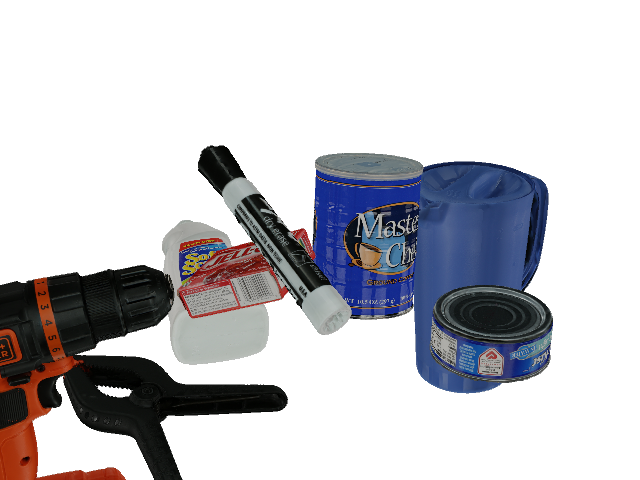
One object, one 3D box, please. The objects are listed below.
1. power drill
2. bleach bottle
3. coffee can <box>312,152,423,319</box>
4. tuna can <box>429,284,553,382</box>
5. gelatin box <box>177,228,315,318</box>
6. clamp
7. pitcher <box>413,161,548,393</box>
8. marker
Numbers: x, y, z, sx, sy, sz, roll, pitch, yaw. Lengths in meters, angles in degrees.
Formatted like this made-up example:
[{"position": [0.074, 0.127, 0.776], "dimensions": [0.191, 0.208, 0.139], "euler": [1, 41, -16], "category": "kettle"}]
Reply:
[{"position": [-0.173, 0.111, 0.693], "dimensions": [0.184, 0.188, 0.057], "euler": [-12, 25, -8], "category": "power drill"}, {"position": [-0.131, 0.041, 1.156], "dimensions": [0.102, 0.068, 0.251], "euler": [-6, 26, -16], "category": "bleach bottle"}, {"position": [0.043, -0.007, 1.027], "dimensions": [0.103, 0.140, 0.103], "euler": [2, 15, -1], "category": "coffee can"}, {"position": [0.121, 0.064, 0.756], "dimensions": [0.086, 0.034, 0.086], "euler": [0, 25, 0], "category": "tuna can"}, {"position": [-0.058, 0.025, 0.838], "dimensions": [0.089, 0.030, 0.073], "euler": [-13, 19, 28], "category": "gelatin box"}, {"position": [-0.146, 0.148, 0.972], "dimensions": [0.210, 0.036, 0.164], "euler": [23, 36, 31], "category": "clamp"}, {"position": [0.172, 0.039, 1.186], "dimensions": [0.149, 0.243, 0.145], "euler": [4, 24, 11], "category": "pitcher"}, {"position": [-0.025, -0.004, 0.519], "dimensions": [0.020, 0.020, 0.121], "euler": [0, 43, -48], "category": "marker"}]
